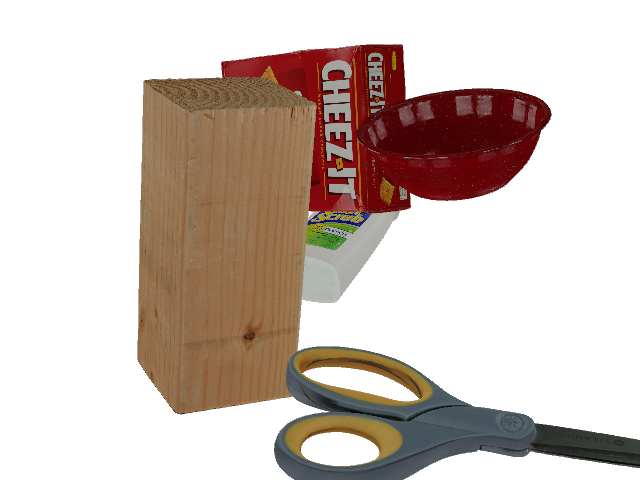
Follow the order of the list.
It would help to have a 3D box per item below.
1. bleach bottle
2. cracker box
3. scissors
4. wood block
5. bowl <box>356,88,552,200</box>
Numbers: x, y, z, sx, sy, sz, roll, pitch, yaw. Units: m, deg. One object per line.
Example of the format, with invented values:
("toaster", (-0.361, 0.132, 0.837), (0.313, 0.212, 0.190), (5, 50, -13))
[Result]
("bleach bottle", (0.029, -0.018, 1.344), (0.103, 0.068, 0.250), (11, 35, 22))
("cracker box", (-0.010, -0.113, 1.107), (0.071, 0.164, 0.214), (-10, 10, -42))
("scissors", (0.068, 0.092, 0.456), (0.202, 0.016, 0.096), (16, 34, 23))
("wood block", (-0.067, 0.001, 0.720), (0.090, 0.206, 0.090), (-5, 22, -26))
("bowl", (0.114, -0.077, 0.897), (0.162, 0.055, 0.162), (-9, 25, 4))
